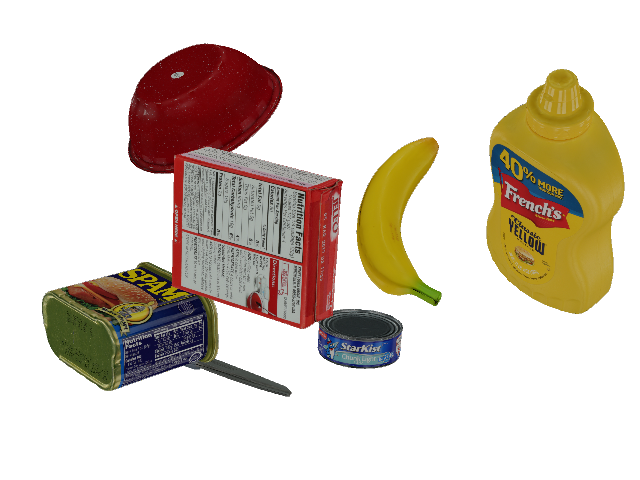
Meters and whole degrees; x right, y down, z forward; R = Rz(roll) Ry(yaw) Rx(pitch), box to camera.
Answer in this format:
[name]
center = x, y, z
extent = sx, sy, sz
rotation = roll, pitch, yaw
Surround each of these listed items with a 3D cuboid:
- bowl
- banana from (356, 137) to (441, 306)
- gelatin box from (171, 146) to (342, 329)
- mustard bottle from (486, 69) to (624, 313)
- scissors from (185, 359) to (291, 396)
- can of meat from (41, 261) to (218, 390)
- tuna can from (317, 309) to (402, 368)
[bowl]
center = -0.120, -0.135, 0.997
extent = 0.162, 0.055, 0.162
rotation = -18, 38, 14
[banana]
center = 0.066, -0.020, 0.909
extent = 0.069, 0.197, 0.037
rotation = 11, -43, -6
[gelatin box]
center = -0.033, -0.003, 0.540
extent = 0.089, 0.073, 0.030
rotation = 15, 23, 31
[mustard bottle]
center = 0.156, -0.037, 0.712
extent = 0.058, 0.191, 0.096
rotation = -35, 55, -20
[scissors]
center = -0.118, 0.095, 0.970
extent = 0.202, 0.016, 0.096
rotation = 10, 28, 5
[can of meat]
center = -0.136, 0.059, 0.753
extent = 0.083, 0.057, 0.102
rotation = -16, 25, -39
[tuna can]
center = 0.040, 0.100, 1.087
extent = 0.086, 0.034, 0.086
rotation = 3, 16, -1
